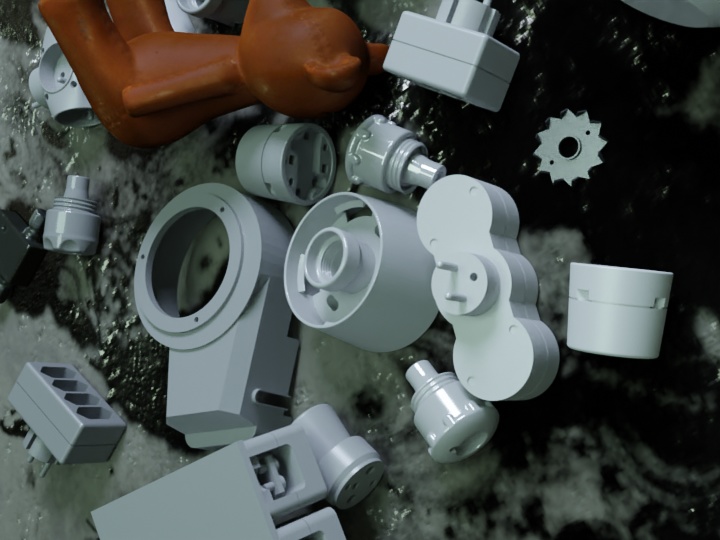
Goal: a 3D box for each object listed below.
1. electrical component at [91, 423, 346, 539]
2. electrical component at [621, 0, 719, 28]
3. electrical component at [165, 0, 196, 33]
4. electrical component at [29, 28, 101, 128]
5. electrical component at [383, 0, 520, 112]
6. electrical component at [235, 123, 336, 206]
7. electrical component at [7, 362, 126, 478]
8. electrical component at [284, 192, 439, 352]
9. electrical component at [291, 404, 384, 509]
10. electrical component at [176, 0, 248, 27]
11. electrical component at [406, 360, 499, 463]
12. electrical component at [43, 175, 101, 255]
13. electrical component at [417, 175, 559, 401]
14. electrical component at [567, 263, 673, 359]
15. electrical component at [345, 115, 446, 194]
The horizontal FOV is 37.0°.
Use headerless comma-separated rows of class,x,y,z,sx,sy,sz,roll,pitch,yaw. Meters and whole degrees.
electrical component,-0.090,0.178,0.701,0.186,0.060,0.105,-31,77,43
electrical component,0.171,-0.167,0.579,0.080,0.080,0.051,27,95,33
electrical component,-0.137,-0.168,0.812,0.044,0.044,0.065,-47,66,21
electrical component,-0.244,-0.155,0.882,0.079,0.044,0.077,-16,76,33
electrical component,0.064,-0.147,0.668,0.066,0.047,0.076,26,99,34
electrical component,-0.052,-0.073,0.735,0.047,0.055,0.055,9,90,39
electrical component,-0.239,0.127,0.844,0.083,0.047,0.075,39,105,31
electrical component,0.000,0.000,0.700,0.099,0.064,0.099,-17,65,41
electrical component,-0.018,0.121,0.695,0.055,0.045,0.045,41,107,30
electrical component,-0.106,-0.202,0.791,0.040,0.046,0.040,-4,82,34
electrical component,0.051,0.082,0.654,0.048,0.048,0.062,-50,54,19
electrical component,-0.229,-0.044,0.859,0.043,0.043,0.062,3,85,35
electrical component,0.067,0.009,0.632,0.052,0.074,0.138,-23,72,30
electrical component,0.142,0.022,0.593,0.055,0.055,0.047,7,92,35
electrical component,0.025,-0.069,0.689,0.062,0.048,0.048,25,99,27
